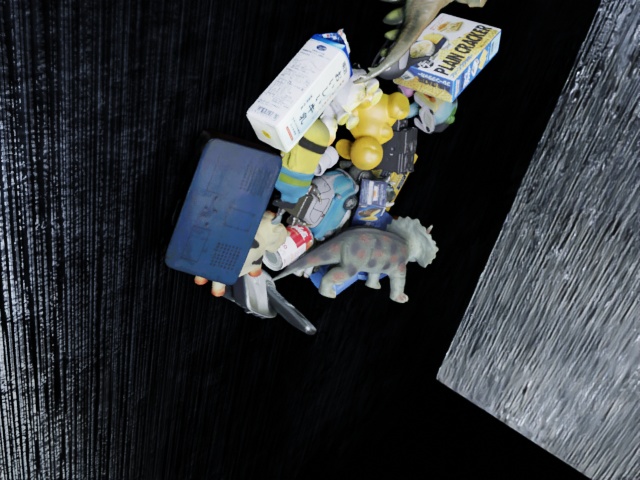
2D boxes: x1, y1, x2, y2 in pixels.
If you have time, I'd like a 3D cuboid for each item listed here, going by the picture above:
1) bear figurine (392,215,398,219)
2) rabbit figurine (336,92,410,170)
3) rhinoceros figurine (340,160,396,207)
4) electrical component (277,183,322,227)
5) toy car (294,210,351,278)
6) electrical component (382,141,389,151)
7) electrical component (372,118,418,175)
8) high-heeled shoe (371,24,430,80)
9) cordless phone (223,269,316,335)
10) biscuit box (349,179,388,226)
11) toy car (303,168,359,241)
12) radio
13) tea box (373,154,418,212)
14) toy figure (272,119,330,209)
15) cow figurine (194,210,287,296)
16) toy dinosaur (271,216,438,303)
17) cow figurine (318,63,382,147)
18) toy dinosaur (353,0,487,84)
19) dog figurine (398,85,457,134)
[{"bbox_3d":[0.195,-0.006,1.538,0.196,0.120,0.131,-53,149,-16],"label":"bear figurine"},{"bbox_3d":[0.094,-0.220,1.127,0.162,0.122,0.173,-36,-138,57],"label":"rabbit figurine"},{"bbox_3d":[0.116,-0.133,1.264,0.190,0.112,0.073,27,66,-56],"label":"rhinoceros figurine"},{"bbox_3d":[-0.042,-0.073,1.097,0.045,0.078,0.102,6,109,-56],"label":"electrical component"},{"bbox_3d":[-0.003,-0.004,1.244,0.201,0.074,0.056,-54,157,-12],"label":"toy car"},{"bbox_3d":[0.126,-0.232,1.214,0.021,0.063,0.094,1,116,-49],"label":"electrical component"},{"bbox_3d":[0.164,-0.225,1.253,0.058,0.115,0.134,-29,125,-49],"label":"electrical component"},{"bbox_3d":[0.168,-0.465,1.118,0.145,0.086,0.248,-12,113,-16],"label":"high-heeled shoe"},{"bbox_3d":[-0.097,0.133,1.095,0.088,0.184,0.146,-54,153,-3],"label":"cordless phone"},{"bbox_3d":[0.107,-0.072,1.224,0.202,0.059,0.063,102,-5,-74],"label":"biscuit box"},{"bbox_3d":[0.001,-0.082,1.160,0.103,0.109,0.161,13,118,-39],"label":"toy car"},{"bbox_3d":[-0.162,-0.052,0.862,0.131,0.073,0.229,16,102,-28],"label":"radio"},{"bbox_3d":[0.177,-0.169,1.397,0.169,0.068,0.098,-63,153,5],"label":"tea box"},{"bbox_3d":[-0.040,-0.147,1.020,0.089,0.082,0.180,1,117,-28],"label":"toy figure"},{"bbox_3d":[-0.141,0.010,1.012,0.195,0.086,0.127,-26,139,-42],"label":"cow figurine"},{"bbox_3d":[0.102,0.028,1.185,0.405,0.131,0.192,5,105,-32],"label":"toy dinosaur"},{"bbox_3d":[0.033,-0.263,1.046,0.167,0.098,0.068,-44,159,11],"label":"cow figurine"},{"bbox_3d":[0.207,-0.477,0.982,0.105,0.199,0.471,44,67,-54],"label":"toy dinosaur"},{"bbox_3d":[0.304,-0.373,1.303,0.219,0.192,0.108,-37,142,-11],"label":"dog figurine"}]
